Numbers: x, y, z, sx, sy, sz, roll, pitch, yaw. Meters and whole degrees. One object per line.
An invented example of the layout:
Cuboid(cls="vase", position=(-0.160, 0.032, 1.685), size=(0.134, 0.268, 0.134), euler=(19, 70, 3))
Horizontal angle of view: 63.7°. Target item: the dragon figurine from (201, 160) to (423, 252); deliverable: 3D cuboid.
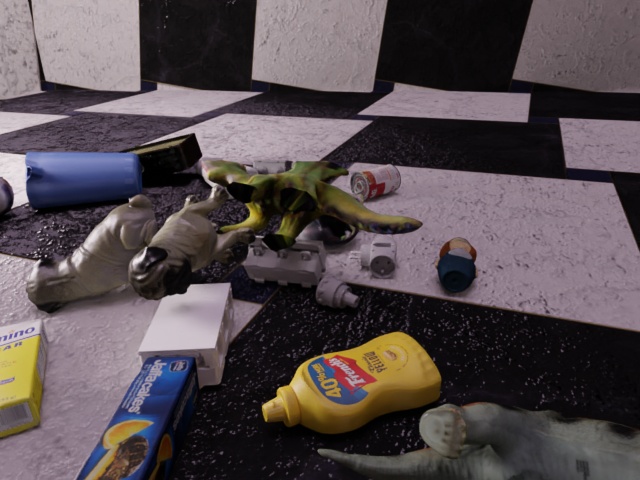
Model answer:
Cuboid(cls="dragon figurine", position=(-0.024, -0.087, 0.848), size=(0.411, 0.119, 0.248), euler=(8, 33, 16))

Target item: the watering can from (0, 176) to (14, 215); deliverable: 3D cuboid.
Cuboid(cls="watering can", position=(-0.817, -0.073, 1.091), size=(0.348, 0.102, 0.228), euler=(6, 24, 16))

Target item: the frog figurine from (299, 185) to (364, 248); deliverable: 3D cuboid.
Cuboid(cls="frog figurine", position=(0.003, -0.050, 0.989), size=(0.138, 0.121, 0.160), euler=(-28, 17, -17))
